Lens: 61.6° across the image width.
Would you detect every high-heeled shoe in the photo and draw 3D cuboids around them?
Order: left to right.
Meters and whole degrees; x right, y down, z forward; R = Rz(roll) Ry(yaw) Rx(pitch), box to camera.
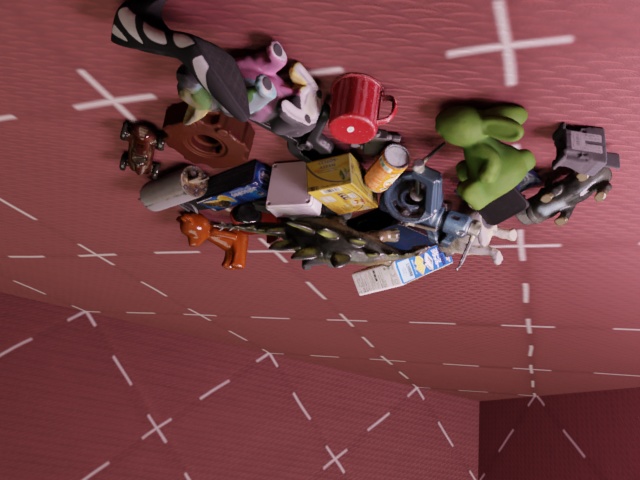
[{"bbox_3d":[-0.210,-0.249,0.781,0.145,0.248,0.086,-31,177,26],"label":"high-heeled shoe"}]

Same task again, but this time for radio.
[{"bbox_3d":[0.167,-0.018,1.318,0.131,0.073,0.230,24,151,-30],"label":"radio"}]

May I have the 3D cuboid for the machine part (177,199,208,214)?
[{"bbox_3d":[-0.308,-0.097,1.347,0.139,0.039,0.084,-3,148,30],"label":"machine part"}]

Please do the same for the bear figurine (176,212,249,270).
[{"bbox_3d":[-0.296,0.000,1.453,0.196,0.132,0.120,14,170,-27],"label":"bear figurine"}]

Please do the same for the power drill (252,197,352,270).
[{"bbox_3d":[-0.030,-0.030,1.294,0.232,0.086,0.207,-5,121,13],"label":"power drill"}]

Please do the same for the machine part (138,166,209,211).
[{"bbox_3d":[-0.344,-0.119,1.260,0.243,0.079,0.079,-13,148,40],"label":"machine part"}]

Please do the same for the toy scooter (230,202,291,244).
[{"bbox_3d":[-0.147,-0.037,1.383,0.184,0.075,0.135,11,157,-16],"label":"toy scooter"}]

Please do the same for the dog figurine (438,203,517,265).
[{"bbox_3d":[0.322,-0.030,1.225,0.191,0.121,0.172,6,129,51],"label":"dog figurine"}]

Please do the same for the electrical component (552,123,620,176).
[{"bbox_3d":[0.460,-0.149,0.913,0.119,0.075,0.047,12,157,3],"label":"electrical component"}]

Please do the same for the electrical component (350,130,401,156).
[{"bbox_3d":[0.104,-0.186,1.018,0.094,0.021,0.063,7,156,5],"label":"electrical component"}]

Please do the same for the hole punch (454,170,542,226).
[{"bbox_3d":[0.352,-0.108,1.052,0.116,0.092,0.142,47,150,-3],"label":"hole punch"}]

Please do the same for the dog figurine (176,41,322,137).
[{"bbox_3d":[-0.130,-0.234,0.892,0.219,0.108,0.191,-4,154,37],"label":"dog figurine"}]

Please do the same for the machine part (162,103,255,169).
[{"bbox_3d":[-0.218,-0.203,1.052,0.179,0.056,0.179,8,158,3],"label":"machine part"}]

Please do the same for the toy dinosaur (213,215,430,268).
[{"bbox_3d":[-0.002,-0.003,1.132,0.472,0.105,0.198,6,-178,29],"label":"toy dinosaur"}]

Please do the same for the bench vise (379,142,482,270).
[{"bbox_3d":[0.217,-0.075,1.068,0.224,0.129,0.240,33,162,24],"label":"bench vise"}]

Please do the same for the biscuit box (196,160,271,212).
[{"bbox_3d":[-0.194,-0.119,1.223,0.203,0.063,0.059,-12,150,40],"label":"biscuit box"}]

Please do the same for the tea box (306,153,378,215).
[{"bbox_3d":[0.049,-0.111,1.101,0.098,0.068,0.169,-9,165,20],"label":"tea box"}]

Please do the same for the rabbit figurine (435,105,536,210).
[{"bbox_3d":[0.272,-0.158,0.905,0.159,0.121,0.170,-28,115,39],"label":"rabbit figurine"}]

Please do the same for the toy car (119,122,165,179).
[{"bbox_3d":[-0.386,-0.184,1.159,0.089,0.053,0.202,13,155,-18],"label":"toy car"}]

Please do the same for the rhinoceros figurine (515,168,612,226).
[{"bbox_3d":[0.457,-0.087,1.028,0.073,0.112,0.190,44,131,-9],"label":"rhinoceros figurine"}]
